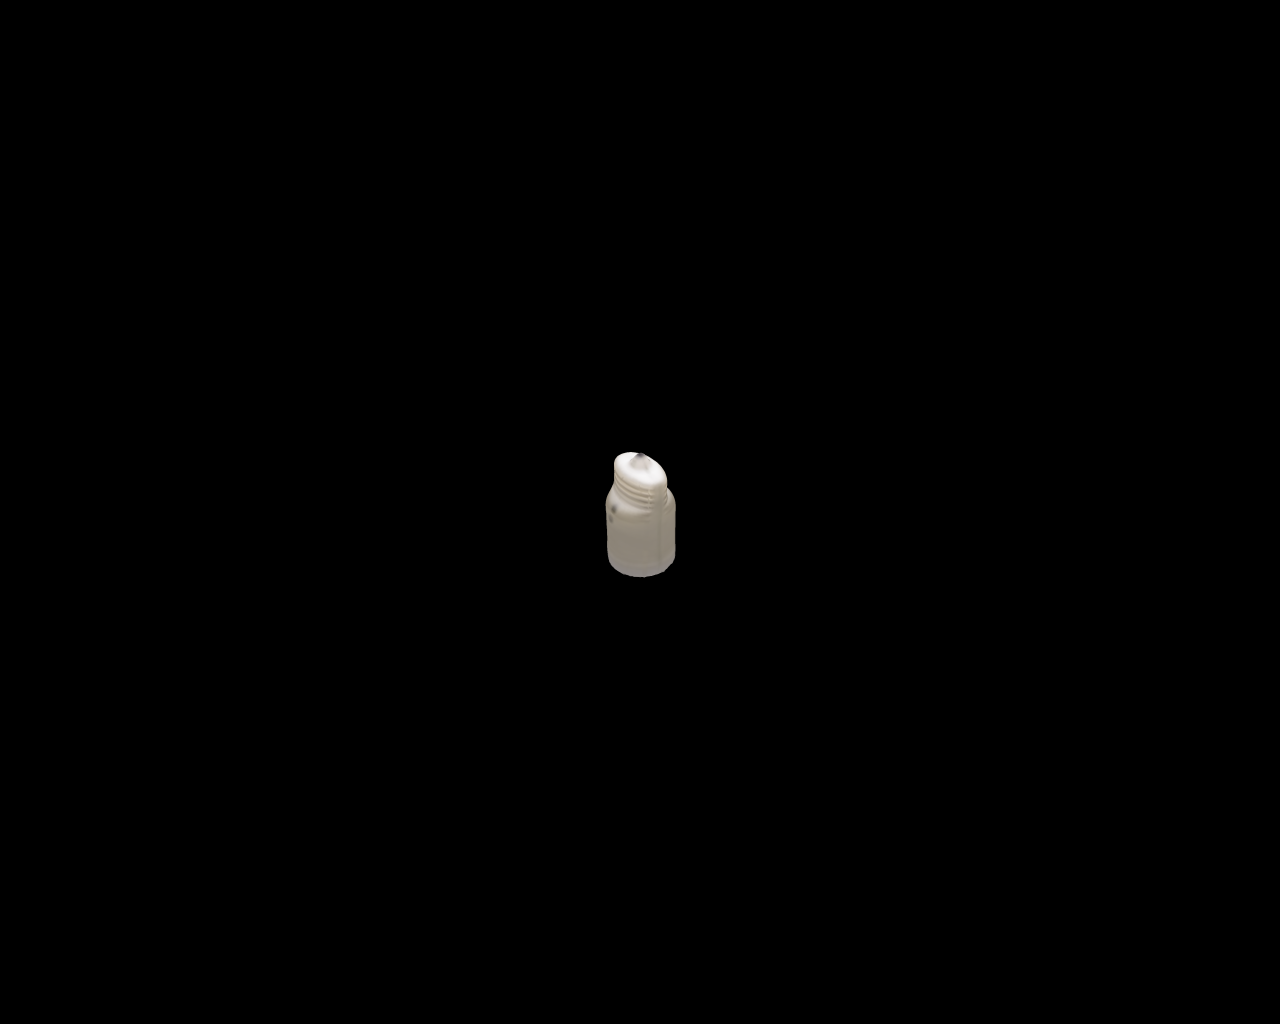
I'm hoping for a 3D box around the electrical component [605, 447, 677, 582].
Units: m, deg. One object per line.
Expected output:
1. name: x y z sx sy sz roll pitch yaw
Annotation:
1. electrical component: 0.001 -0.003 0.650 0.043 0.080 0.043 0 36 0
